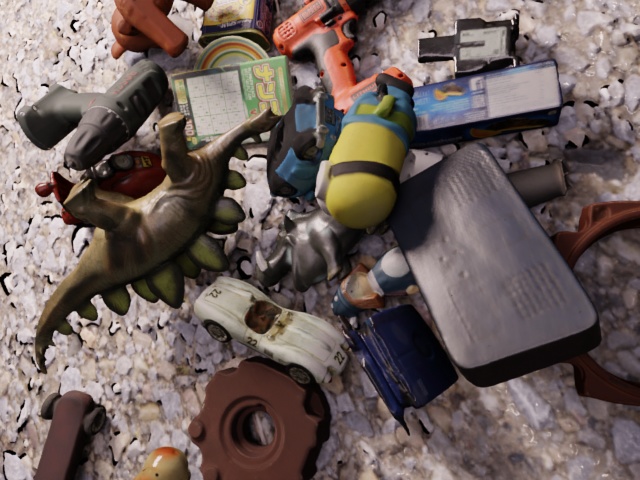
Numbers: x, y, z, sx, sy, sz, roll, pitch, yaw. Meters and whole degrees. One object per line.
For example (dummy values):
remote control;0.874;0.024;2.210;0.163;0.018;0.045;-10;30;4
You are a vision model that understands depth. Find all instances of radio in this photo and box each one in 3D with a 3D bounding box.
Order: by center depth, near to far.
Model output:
radio;0.159;0.022;0.538;0.131;0.073;0.230;-27;52;11

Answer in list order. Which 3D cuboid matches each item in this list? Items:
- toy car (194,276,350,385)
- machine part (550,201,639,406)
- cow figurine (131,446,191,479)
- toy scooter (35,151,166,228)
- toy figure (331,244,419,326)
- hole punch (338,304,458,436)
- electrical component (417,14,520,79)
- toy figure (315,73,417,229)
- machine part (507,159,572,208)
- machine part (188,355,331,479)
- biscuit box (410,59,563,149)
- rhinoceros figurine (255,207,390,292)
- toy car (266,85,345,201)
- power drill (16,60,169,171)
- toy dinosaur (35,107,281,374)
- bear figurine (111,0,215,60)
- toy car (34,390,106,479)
toy car;-0.059;0.109;0.659;0.202;0.073;0.056;24;132;13
machine part;0.335;0.064;0.538;0.202;0.087;0.201;3;82;18
cow figurine;-0.206;0.352;0.662;0.086;0.127;0.194;10;88;17
toy scooter;-0.314;-0.075;0.760;0.184;0.135;0.075;-27;72;12
toy figure;0.076;0.046;0.649;0.154;0.064;0.057;-29;118;12
hole punch;0.092;0.133;0.602;0.092;0.115;0.142;-30;74;5
electrical component;0.182;-0.226;0.655;0.119;0.047;0.074;-3;80;19
toy figure;0.057;-0.096;0.573;0.089;0.082;0.180;3;56;46
machine part;0.218;-0.052;0.623;0.139;0.039;0.084;-22;67;17
machine part;-0.076;0.235;0.672;0.180;0.056;0.179;-3;80;18
biscuit box;0.175;-0.154;0.639;0.203;0.062;0.059;-7;80;19
rhinoceros figurine;-0.001;-0.002;0.664;0.190;0.073;0.112;-42;79;17
toy car;-0.004;-0.116;0.671;0.103;0.161;0.109;8;67;-24
power drill;-0.337;-0.176;0.769;0.207;0.085;0.232;-1;44;34
toy dinosaur;-0.229;-0.004;0.690;0.471;0.105;0.198;-36;111;8
bear figurine;-0.239;-0.312;0.775;0.132;0.196;0.120;30;76;-13
toy car;-0.369;0.315;0.763;0.089;0.053;0.202;11;82;10
